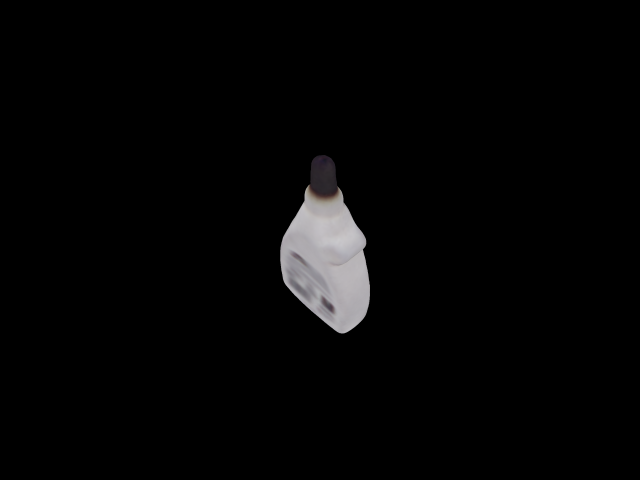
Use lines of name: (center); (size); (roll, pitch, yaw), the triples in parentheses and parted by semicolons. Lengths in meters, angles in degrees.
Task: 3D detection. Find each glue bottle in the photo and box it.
glue bottle: (0.004, 0.001, 0.400); (0.037, 0.173, 0.078); (-39, 65, -22)
